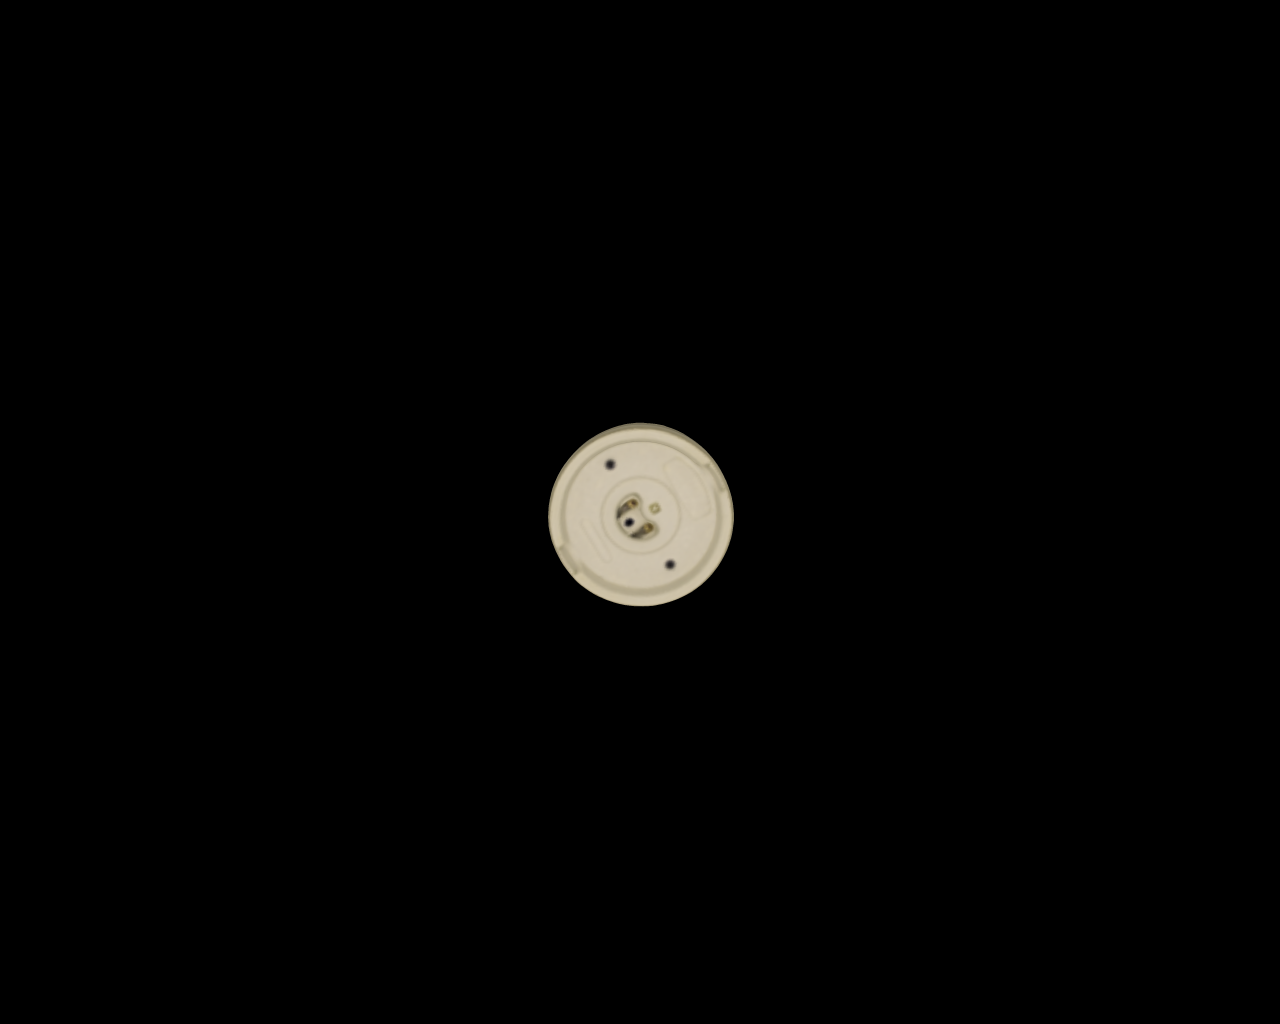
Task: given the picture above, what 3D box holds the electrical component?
[{"bbox_3d":[0.001,-0.003,0.650,0.108,0.108,0.060,0,13,0],"label":"electrical component"}]
